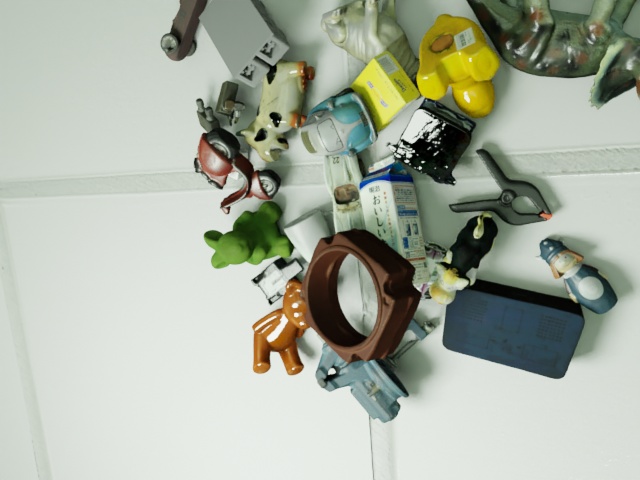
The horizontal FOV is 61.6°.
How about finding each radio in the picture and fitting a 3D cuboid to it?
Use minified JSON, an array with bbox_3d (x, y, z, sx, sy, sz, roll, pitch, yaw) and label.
[{"bbox_3d":[0.342,0.156,0.974,0.230,0.073,0.131,13,107,19],"label":"radio"}]

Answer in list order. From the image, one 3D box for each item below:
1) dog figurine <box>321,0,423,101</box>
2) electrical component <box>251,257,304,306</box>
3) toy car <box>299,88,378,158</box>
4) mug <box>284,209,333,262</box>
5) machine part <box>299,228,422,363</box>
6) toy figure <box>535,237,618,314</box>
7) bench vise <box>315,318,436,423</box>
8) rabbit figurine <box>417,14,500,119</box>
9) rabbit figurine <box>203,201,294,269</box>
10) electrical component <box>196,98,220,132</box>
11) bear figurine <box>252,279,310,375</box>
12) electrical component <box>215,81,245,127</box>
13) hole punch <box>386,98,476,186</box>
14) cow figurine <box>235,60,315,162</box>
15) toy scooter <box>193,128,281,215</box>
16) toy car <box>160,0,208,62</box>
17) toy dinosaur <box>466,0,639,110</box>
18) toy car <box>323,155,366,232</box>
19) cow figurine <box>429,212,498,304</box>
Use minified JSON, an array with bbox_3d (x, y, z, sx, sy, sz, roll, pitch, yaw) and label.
[{"bbox_3d":[0.095,-0.328,0.952,0.173,0.121,0.190,11,128,51],"label":"dog figurine"},{"bbox_3d":[-0.079,0.075,1.122,0.119,0.048,0.075,-41,87,22],"label":"electrical component"},{"bbox_3d":[0.016,-0.195,0.949,0.162,0.103,0.109,5,124,55],"label":"toy car"},{"bbox_3d":[-0.002,-0.003,1.069,0.109,0.081,0.107,-29,101,-14],"label":"mug"},{"bbox_3d":[0.063,0.097,0.947,0.201,0.087,0.201,41,121,36],"label":"machine part"},{"bbox_3d":[0.441,0.057,0.926,0.064,0.058,0.154,-41,83,-16],"label":"toy figure"},{"bbox_3d":[0.114,0.225,1.054,0.240,0.128,0.224,-41,76,2],"label":"bench vise"},{"bbox_3d":[0.230,-0.274,0.887,0.122,0.173,0.162,-30,46,22],"label":"rabbit figurine"},{"bbox_3d":[-0.155,-0.002,1.066,0.159,0.170,0.121,-11,97,21],"label":"rabbit figurine"},{"bbox_3d":[-0.229,-0.241,1.102,0.063,0.021,0.093,44,157,30],"label":"electrical component"},{"bbox_3d":[-0.053,0.174,1.084,0.196,0.120,0.132,-45,45,36],"label":"bear figurine"},{"bbox_3d":[-0.177,-0.269,1.060,0.045,0.102,0.078,15,89,-22],"label":"electrical component"},{"bbox_3d":[0.203,-0.179,0.949,0.142,0.092,0.115,29,129,2],"label":"hole punch"},{"bbox_3d":[-0.087,-0.247,1.034,0.127,0.085,0.194,13,103,19],"label":"cow figurine"},{"bbox_3d":[-0.180,-0.123,1.058,0.183,0.075,0.135,40,116,-16],"label":"toy scooter"},{"bbox_3d":[-0.255,-0.447,1.048,0.053,0.089,0.202,30,112,7],"label":"toy car"},{"bbox_3d":[0.368,-0.319,0.841,0.405,0.131,0.192,18,107,22],"label":"toy dinosaur"},{"bbox_3d":[0.058,-0.074,1.027,0.074,0.056,0.201,-12,90,22],"label":"toy car"},{"bbox_3d":[0.250,0.033,0.928,0.068,0.098,0.167,30,71,15],"label":"cow figurine"}]
